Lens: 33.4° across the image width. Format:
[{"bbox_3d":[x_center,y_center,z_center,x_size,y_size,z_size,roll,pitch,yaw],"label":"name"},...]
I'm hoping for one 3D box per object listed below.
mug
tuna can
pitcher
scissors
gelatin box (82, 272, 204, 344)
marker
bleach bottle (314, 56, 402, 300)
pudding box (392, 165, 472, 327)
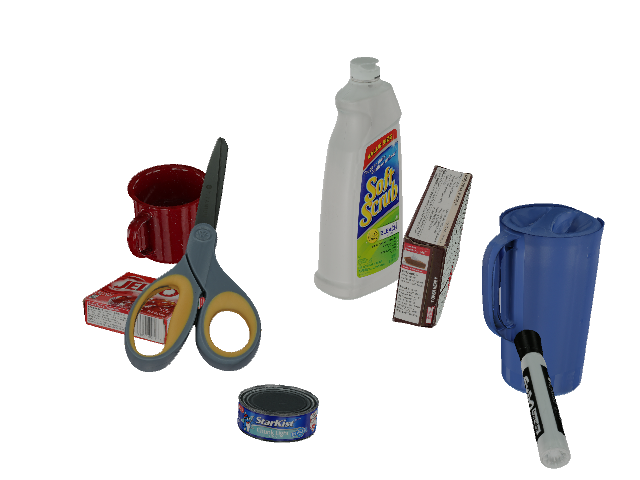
[{"bbox_3d":[-0.173,-0.022,1.190,0.093,0.081,0.117,19,39,23],"label":"mug"},{"bbox_3d":[-0.046,0.184,1.136,0.086,0.034,0.086,4,12,-1],"label":"tuna can"},{"bbox_3d":[0.291,0.082,1.416,0.149,0.243,0.145,4,21,12],"label":"pitcher"},{"bbox_3d":[-0.065,0.011,0.728,0.096,0.201,0.016,20,-37,8],"label":"scissors"},{"bbox_3d":[-0.163,0.061,0.990,0.089,0.030,0.073,12,23,22],"label":"gelatin box"},{"bbox_3d":[0.146,0.101,0.712,0.020,0.020,0.121,0,35,1],"label":"marker"},{"bbox_3d":[0.042,-0.068,1.143,0.102,0.251,0.068,-21,31,-37],"label":"bleach bottle"},{"bbox_3d":[0.094,0.005,0.893,0.039,0.090,0.113,12,38,11],"label":"pudding box"}]
